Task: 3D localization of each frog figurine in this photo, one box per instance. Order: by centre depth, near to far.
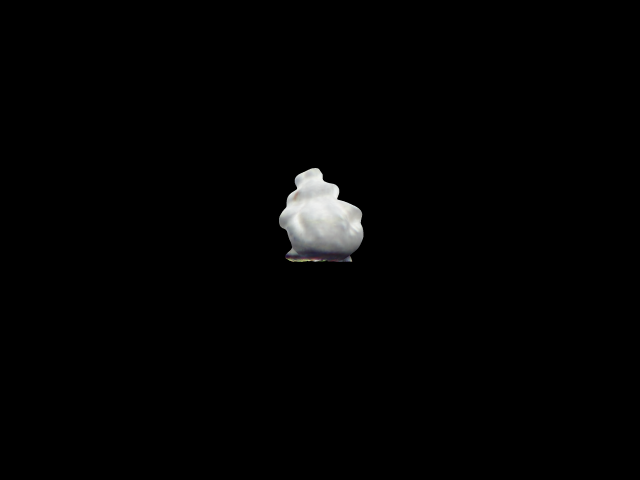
[{"bbox_3d":[0.003,-0.043,0.850,0.137,0.160,0.122,0,-4,8],"label":"frog figurine"}]
